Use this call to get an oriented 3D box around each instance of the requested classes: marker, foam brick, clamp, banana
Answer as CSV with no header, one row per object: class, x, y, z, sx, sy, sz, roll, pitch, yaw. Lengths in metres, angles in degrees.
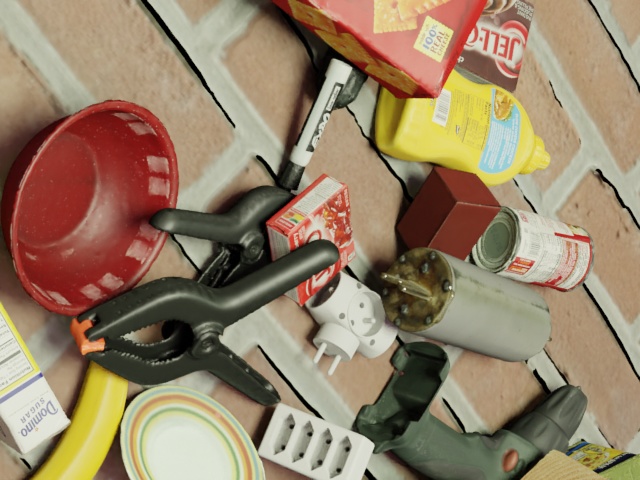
marker,-0.006,-0.094,0.903,0.020,0.020,0.121,15,108,-32
foam brick,0.115,-0.020,0.965,0.052,0.051,0.078,7,130,-32
clamp,-0.069,0.013,0.872,0.171,0.039,0.120,-18,131,-40
clamp,-0.092,0.078,0.831,0.209,0.036,0.165,-6,127,-31
banana,-0.199,0.164,0.803,0.197,0.037,0.069,-49,114,-22

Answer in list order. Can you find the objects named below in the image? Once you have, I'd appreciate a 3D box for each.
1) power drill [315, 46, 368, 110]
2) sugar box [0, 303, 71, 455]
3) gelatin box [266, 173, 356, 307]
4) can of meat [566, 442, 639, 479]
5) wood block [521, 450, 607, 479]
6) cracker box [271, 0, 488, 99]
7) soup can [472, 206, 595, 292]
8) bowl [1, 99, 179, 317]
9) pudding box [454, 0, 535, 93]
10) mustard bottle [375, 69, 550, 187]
power drill,-0.008,-0.226,0.901,0.187,0.057,0.184,27,83,-31
sugar box,-0.244,0.059,0.740,0.048,0.093,0.176,-37,110,-26
gelatin box,-0.006,0.001,0.887,0.073,0.030,0.089,-41,144,-29
can of meat,0.273,0.245,1.074,0.101,0.084,0.057,-15,100,-31
wood block,0.230,0.312,1.000,0.090,0.091,0.206,-33,132,-29
cracker box,0.042,-0.237,0.851,0.213,0.072,0.164,33,80,-30
soup can,0.207,0.009,1.036,0.102,0.069,0.068,13,84,-32
bowl,-0.177,-0.029,0.780,0.161,0.055,0.162,-34,134,-44
pudding box,0.146,-0.198,1.009,0.113,0.039,0.090,17,82,-32
mustard bottle,0.143,-0.102,0.999,0.191,0.058,0.096,17,77,-31
